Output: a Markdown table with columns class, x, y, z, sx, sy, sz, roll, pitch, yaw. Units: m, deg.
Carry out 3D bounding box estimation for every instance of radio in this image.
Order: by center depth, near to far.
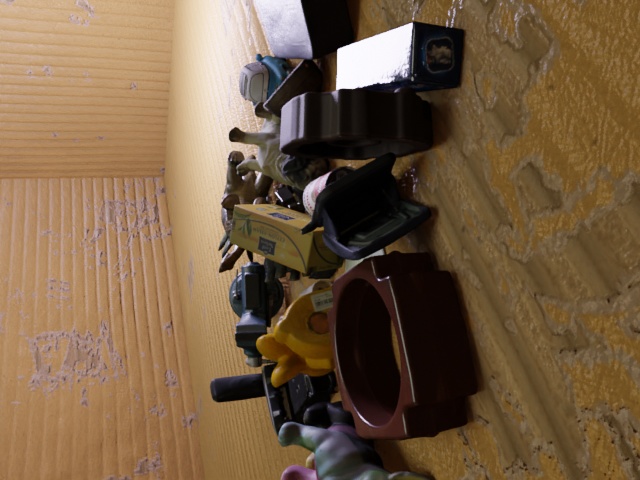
| class | x | y | z | sx | sy | sz | roll | pitch | yaw |
| --- | --- | --- | --- | --- | --- | --- | --- | --- | --- |
| radio | -0.031 | -0.356 | 0.841 | 0.230 | 0.073 | 0.131 | 43 | 154 | 63 |

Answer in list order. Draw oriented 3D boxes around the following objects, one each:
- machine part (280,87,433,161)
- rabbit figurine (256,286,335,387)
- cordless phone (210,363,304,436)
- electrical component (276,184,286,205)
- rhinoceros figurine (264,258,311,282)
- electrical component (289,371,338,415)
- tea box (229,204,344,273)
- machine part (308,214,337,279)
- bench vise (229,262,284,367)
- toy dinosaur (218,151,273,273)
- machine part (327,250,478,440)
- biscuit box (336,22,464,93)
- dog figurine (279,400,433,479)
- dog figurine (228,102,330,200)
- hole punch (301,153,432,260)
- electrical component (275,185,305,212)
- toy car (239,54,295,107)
| class | x | y | z | sx | sy | sz | roll | pitch | yaw |
| --- | --- | --- | --- | --- | --- | --- | --- | --- | --- |
| machine part | 0.039 | -0.129 | 0.617 | 0.179 | 0.179 | 0.056 | 179 | 90 | -69 |
| rabbit figurine | -0.009 | 0.169 | 0.837 | 0.122 | 0.162 | 0.173 | 59 | 166 | 29 |
| cordless phone | -0.116 | 0.318 | 1.051 | 0.088 | 0.184 | 0.147 | 123 | 139 | -50 |
| electrical component | -0.075 | -0.065 | 1.110 | 0.063 | 0.021 | 0.094 | 139 | 123 | -65 |
| rhinoceros figurine | -0.077 | 0.028 | 1.058 | 0.190 | 0.073 | 0.112 | 173 | 92 | -69 |
| electrical component | -0.023 | 0.248 | 0.974 | 0.134 | 0.058 | 0.115 | 116 | 146 | -50 |
| tea box | -0.050 | -0.007 | 0.853 | 0.170 | 0.098 | 0.068 | 20 | 105 | 34 |
| machine part | -0.002 | -0.003 | 0.913 | 0.084 | 0.039 | 0.139 | -25 | 68 | 62 |
| bench vise | -0.134 | 0.157 | 1.179 | 0.240 | 0.129 | 0.223 | 150 | 106 | -89 |
| toy dinosaur | -0.154 | -0.083 | 1.099 | 0.472 | 0.105 | 0.198 | -84 | 12 | -51 |
| machine part | 0.088 | 0.126 | 0.634 | 0.201 | 0.087 | 0.201 | 135 | 127 | -63 |
| biscuit box | 0.084 | -0.204 | 0.630 | 0.203 | 0.059 | 0.062 | -152 | 62 | -66 |
| dog figurine | 0.061 | 0.311 | 0.723 | 0.219 | 0.191 | 0.108 | 11 | 102 | 33 |
| dog figurine | -0.039 | -0.157 | 0.944 | 0.191 | 0.172 | 0.121 | 23 | 151 | 29 |
| hole punch | 0.058 | -0.029 | 0.643 | 0.092 | 0.142 | 0.115 | 55 | 168 | 8 |
| electrical component | -0.051 | -0.071 | 1.026 | 0.078 | 0.045 | 0.102 | 65 | 173 | -28 |
| toy car | -0.107 | -0.300 | 1.050 | 0.162 | 0.103 | 0.109 | -124 | 36 | -56 |
